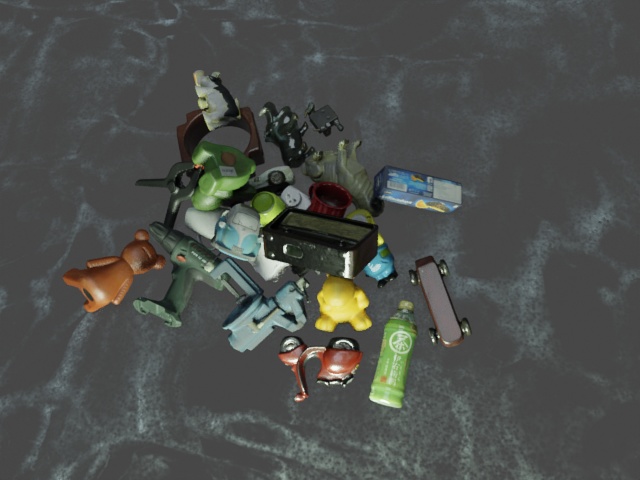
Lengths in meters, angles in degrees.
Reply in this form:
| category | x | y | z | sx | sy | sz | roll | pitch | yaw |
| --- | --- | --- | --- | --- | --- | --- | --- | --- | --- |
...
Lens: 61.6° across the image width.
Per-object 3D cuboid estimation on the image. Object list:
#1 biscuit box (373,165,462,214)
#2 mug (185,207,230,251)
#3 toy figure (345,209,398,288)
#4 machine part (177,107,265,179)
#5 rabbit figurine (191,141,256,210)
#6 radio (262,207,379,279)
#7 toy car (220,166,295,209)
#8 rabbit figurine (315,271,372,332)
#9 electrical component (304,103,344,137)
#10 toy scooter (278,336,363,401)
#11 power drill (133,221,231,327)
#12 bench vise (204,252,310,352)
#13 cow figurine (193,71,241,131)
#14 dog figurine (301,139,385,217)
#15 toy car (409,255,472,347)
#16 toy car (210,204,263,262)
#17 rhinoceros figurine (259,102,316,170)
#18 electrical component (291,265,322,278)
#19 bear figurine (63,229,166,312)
| category | x | y | z | sx | sy | sz | roll | pitch | yaw |
| --- | --- | --- | --- | --- | --- | --- | --- | --- | --- |
| biscuit box | 0.224 | -0.113 | 1.234 | 0.203 | 0.063 | 0.059 | 11 | 69 | -16 |
| mug | -0.272 | -0.034 | 1.300 | 0.107 | 0.081 | 0.109 | 16 | 106 | 21 |
| toy figure | 0.112 | 0.017 | 1.219 | 0.082 | 0.089 | 0.180 | -31 | 90 | 4 |
| machine part | -0.251 | -0.240 | 1.368 | 0.201 | 0.087 | 0.201 | -16 | 66 | 0 |
| rabbit figurine | -0.229 | -0.135 | 1.221 | 0.159 | 0.170 | 0.121 | -13 | 68 | -41 |
| radio | -0.002 | 0.003 | 1.141 | 0.230 | 0.073 | 0.131 | 12 | 31 | 26 |
| toy car | -0.158 | -0.127 | 1.319 | 0.202 | 0.073 | 0.056 | -17 | 71 | -1 |
| rabbit figurine | 0.052 | 0.113 | 1.147 | 0.122 | 0.173 | 0.162 | 5 | 74 | 13 |
| electrical component | 0.005 | -0.311 | 1.388 | 0.078 | 0.045 | 0.102 | -28 | 68 | -3 |
| toy scooter | -0.001 | 0.274 | 1.142 | 0.184 | 0.075 | 0.135 | -1 | 68 | 9 |
| power drill | -0.336 | 0.081 | 1.225 | 0.232 | 0.086 | 0.207 | 28 | 52 | 0 |
| bench vise | -0.146 | 0.121 | 1.169 | 0.223 | 0.129 | 0.240 | -40 | 99 | 16 |
| cow figurine | -0.257 | -0.358 | 1.333 | 0.098 | 0.068 | 0.167 | -17 | 70 | -7 |
| dog figurine | 0.054 | -0.127 | 1.292 | 0.172 | 0.121 | 0.190 | -20 | 88 | 40 |
| toy car | 0.261 | 0.134 | 1.178 | 0.089 | 0.053 | 0.202 | -21 | 71 | 9 |
| toy car | -0.172 | -0.027 | 1.185 | 0.109 | 0.162 | 0.103 | 24 | 108 | -16 |
| rhinoceros figurine | -0.087 | -0.269 | 1.365 | 0.112 | 0.073 | 0.190 | -30 | 76 | 20 |
| electrical component | -0.039 | 0.056 | 1.260 | 0.063 | 0.021 | 0.094 | -41 | 71 | -10 |
| bear figurine | -0.479 | 0.068 | 1.269 | 0.132 | 0.120 | 0.196 | -11 | 28 | 46 |
